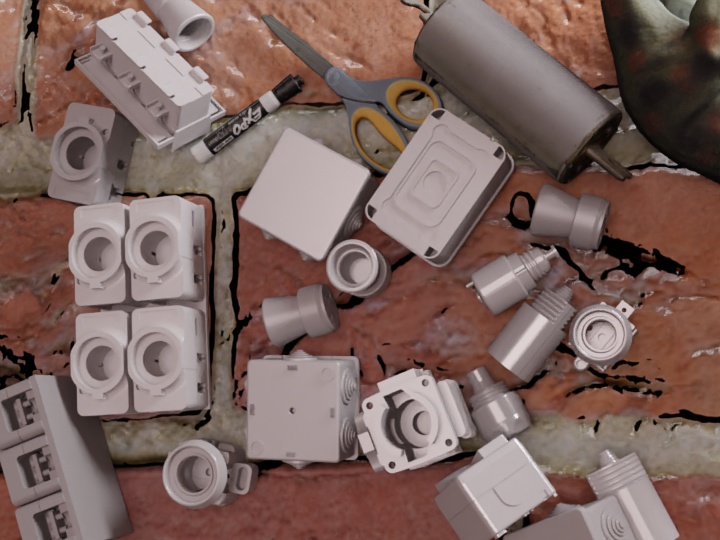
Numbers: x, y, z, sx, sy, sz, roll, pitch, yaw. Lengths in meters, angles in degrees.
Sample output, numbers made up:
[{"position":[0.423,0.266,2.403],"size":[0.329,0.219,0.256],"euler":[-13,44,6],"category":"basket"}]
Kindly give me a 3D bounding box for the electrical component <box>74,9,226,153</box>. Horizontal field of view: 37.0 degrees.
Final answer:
[{"position":[-0.189,-0.175,0.975],"size":[0.079,0.063,0.121],"euler":[-34,71,-33],"category":"electrical component"}]

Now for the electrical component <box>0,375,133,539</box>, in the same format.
[{"position":[-0.268,0.174,0.945],"size":[0.062,0.089,0.150],"euler":[-23,78,11],"category":"electrical component"}]

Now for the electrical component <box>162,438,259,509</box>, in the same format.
[{"position":[-0.135,0.174,0.926],"size":[0.078,0.057,0.058],"euler":[8,85,16],"category":"electrical component"}]

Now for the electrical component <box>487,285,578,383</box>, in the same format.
[{"position":[0.145,0.047,0.873],"size":[0.043,0.043,0.081],"euler":[39,94,16],"category":"electrical component"}]

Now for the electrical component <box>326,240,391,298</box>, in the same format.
[{"position":[0.000,0.000,0.912],"size":[0.045,0.055,0.045],"euler":[-2,83,15],"category":"electrical component"}]

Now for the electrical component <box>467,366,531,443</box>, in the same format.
[{"position":[0.109,0.109,0.875],"size":[0.043,0.043,0.062],"euler":[-30,75,10],"category":"electrical component"}]

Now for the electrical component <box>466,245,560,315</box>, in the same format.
[{"position":[0.128,0.005,0.884],"size":[0.078,0.040,0.040],"euler":[-32,76,9],"category":"electrical component"}]

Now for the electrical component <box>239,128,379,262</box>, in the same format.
[{"position":[-0.042,-0.062,0.935],"size":[0.100,0.048,0.099],"euler":[29,91,17],"category":"electrical component"}]

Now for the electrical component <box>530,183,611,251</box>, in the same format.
[{"position":[0.172,-0.043,0.876],"size":[0.055,0.045,0.045],"euler":[16,88,16],"category":"electrical component"}]

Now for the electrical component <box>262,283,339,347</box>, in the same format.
[{"position":[-0.051,0.038,0.927],"size":[0.055,0.045,0.045],"euler":[-16,79,12],"category":"electrical component"}]

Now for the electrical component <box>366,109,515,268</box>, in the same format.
[{"position":[0.068,-0.067,0.901],"size":[0.078,0.057,0.113],"euler":[36,93,16],"category":"electrical component"}]

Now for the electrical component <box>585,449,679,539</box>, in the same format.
[{"position":[0.209,0.178,0.839],"size":[0.043,0.043,0.081],"euler":[-29,77,10],"category":"electrical component"}]

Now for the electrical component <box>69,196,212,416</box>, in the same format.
[{"position":[-0.196,0.034,0.959],"size":[0.105,0.060,0.186],"euler":[-5,82,15],"category":"electrical component"}]

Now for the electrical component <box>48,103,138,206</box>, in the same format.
[{"position":[-0.248,-0.104,0.992],"size":[0.050,0.056,0.089],"euler":[12,86,16],"category":"electrical component"}]

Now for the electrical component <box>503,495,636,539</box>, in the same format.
[{"position":[0.170,0.227,0.822],"size":[0.100,0.048,0.099],"euler":[-36,72,45],"category":"electrical component"}]

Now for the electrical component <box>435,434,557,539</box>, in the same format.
[{"position":[0.101,0.176,0.846],"size":[0.062,0.096,0.061],"euler":[-30,74,-20],"category":"electrical component"}]

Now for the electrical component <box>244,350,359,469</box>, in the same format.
[{"position":[-0.049,0.117,0.912],"size":[0.100,0.048,0.099],"euler":[-1,88,18],"category":"electrical component"}]

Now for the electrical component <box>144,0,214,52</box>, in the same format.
[{"position":[-0.171,-0.240,0.997],"size":[0.044,0.044,0.065],"euler":[-42,70,7],"category":"electrical component"}]

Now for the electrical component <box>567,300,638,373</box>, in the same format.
[{"position":[0.192,0.053,0.853],"size":[0.048,0.055,0.066],"euler":[40,94,16],"category":"electrical component"}]
